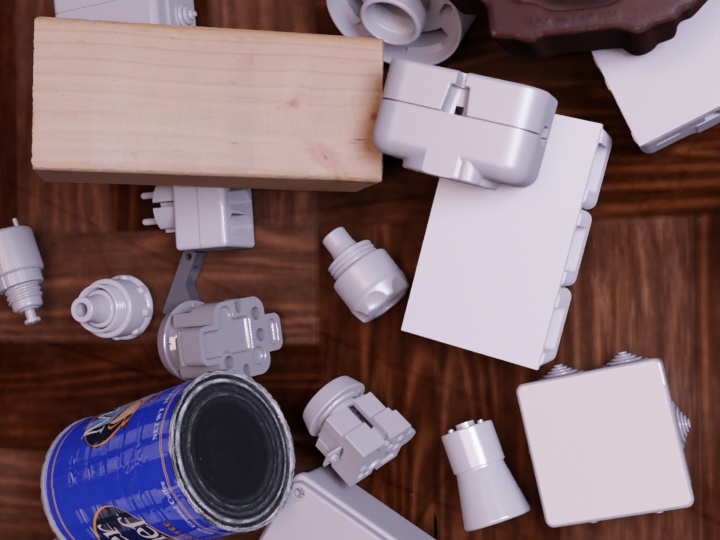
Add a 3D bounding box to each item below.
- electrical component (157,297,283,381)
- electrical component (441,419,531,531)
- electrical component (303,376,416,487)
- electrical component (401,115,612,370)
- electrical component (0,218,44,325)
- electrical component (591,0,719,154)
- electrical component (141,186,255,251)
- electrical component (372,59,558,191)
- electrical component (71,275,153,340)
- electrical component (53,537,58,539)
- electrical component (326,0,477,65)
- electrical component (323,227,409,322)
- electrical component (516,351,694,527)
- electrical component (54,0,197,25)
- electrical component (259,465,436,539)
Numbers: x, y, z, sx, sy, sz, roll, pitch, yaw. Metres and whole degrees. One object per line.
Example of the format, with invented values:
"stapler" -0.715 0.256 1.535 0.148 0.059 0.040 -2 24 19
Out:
"electrical component" -0.101 0.048 0.738 0.057 0.078 0.058 -6 92 38
"electrical component" 0.078 0.129 0.691 0.044 0.044 0.065 -22 78 18
"electrical component" -0.005 0.104 0.712 0.055 0.066 0.048 44 139 23
"electrical component" 0.093 -0.024 0.673 0.089 0.062 0.150 16 95 19
"electrical component" -0.257 0.003 0.807 0.040 0.040 0.078 -22 83 18
"electrical component" 0.177 -0.157 0.644 0.089 0.062 0.150 -27 81 17
"electrical component" -0.120 -0.046 0.755 0.077 0.047 0.065 -4 89 19
"electrical component" 0.059 -0.081 0.622 0.095 0.054 0.059 16 95 19
"electrical component" -0.182 0.027 0.769 0.048 0.062 0.048 0 90 19
"electrical component" -0.200 0.228 0.767 0.051 0.080 0.080 30 99 22
"electrical component" 0.030 -0.179 0.680 0.099 0.099 0.064 13 60 19
"electrical component" 0.000 0.000 0.716 0.043 0.043 0.062 -42 76 15
"electrical component" 0.152 0.103 0.660 0.100 0.048 0.099 -14 85 19
"electrical component" -0.160 -0.182 0.762 0.096 0.062 0.061 -6 88 19
"electrical component" -0.016 0.204 0.714 0.109 0.056 0.108 32 100 17
